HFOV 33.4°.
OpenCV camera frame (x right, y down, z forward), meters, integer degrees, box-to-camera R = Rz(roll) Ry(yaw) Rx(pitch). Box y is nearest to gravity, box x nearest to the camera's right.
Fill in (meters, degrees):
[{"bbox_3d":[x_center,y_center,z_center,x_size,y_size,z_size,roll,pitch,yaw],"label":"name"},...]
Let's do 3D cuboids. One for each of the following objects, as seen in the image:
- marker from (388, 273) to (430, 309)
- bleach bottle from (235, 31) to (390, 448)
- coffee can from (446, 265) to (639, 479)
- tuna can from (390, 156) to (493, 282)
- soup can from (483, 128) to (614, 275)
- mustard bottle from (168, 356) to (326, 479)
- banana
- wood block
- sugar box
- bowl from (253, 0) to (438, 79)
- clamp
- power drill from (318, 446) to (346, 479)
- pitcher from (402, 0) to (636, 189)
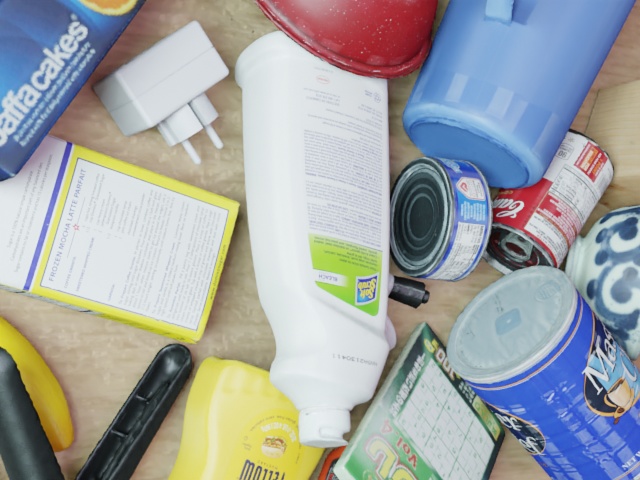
[{"bbox_3d":[0.017,0.022,0.720,0.121,0.020,0.020,18,78,-12],"label":"marker"},{"bbox_3d":[-0.004,0.001,0.666,0.102,0.068,0.251,12,67,-30],"label":"bleach bottle"},{"bbox_3d":[0.172,0.102,0.766,0.140,0.103,0.102,48,66,-24],"label":"coffee can"},{"bbox_3d":[0.080,-0.015,0.737,0.033,0.086,0.086,5,85,-28],"label":"tuna can"},{"bbox_3d":[0.168,-0.026,0.797,0.068,0.069,0.102,44,67,-20],"label":"soup can"},{"bbox_3d":[-0.060,0.176,0.664,0.096,0.058,0.191,28,74,-33],"label":"mustard bottle"},{"bbox_3d":[-0.217,0.057,0.598,0.197,0.037,0.070,27,98,-24],"label":"banana"},{"bbox_3d":[0.300,-0.071,0.794,0.090,0.206,0.091,28,74,-25],"label":"wood block"},{"bbox_3d":[-0.143,-0.005,0.635,0.176,0.048,0.093,20,77,-23],"label":"sugar box"},{"bbox_3d":[0.022,-0.185,0.692,0.162,0.055,0.162,20,49,-25],"label":"bowl"},{"bbox_3d":[-0.138,0.154,0.618,0.164,0.036,0.210,-3,100,-56],"label":"clamp"},{"bbox_3d":[0.067,0.233,0.703,0.187,0.057,0.184,45,39,-20],"label":"power drill"},{"bbox_3d":[0.151,-0.168,0.758,0.149,0.145,0.242,32,75,-20],"label":"pitcher"}]
